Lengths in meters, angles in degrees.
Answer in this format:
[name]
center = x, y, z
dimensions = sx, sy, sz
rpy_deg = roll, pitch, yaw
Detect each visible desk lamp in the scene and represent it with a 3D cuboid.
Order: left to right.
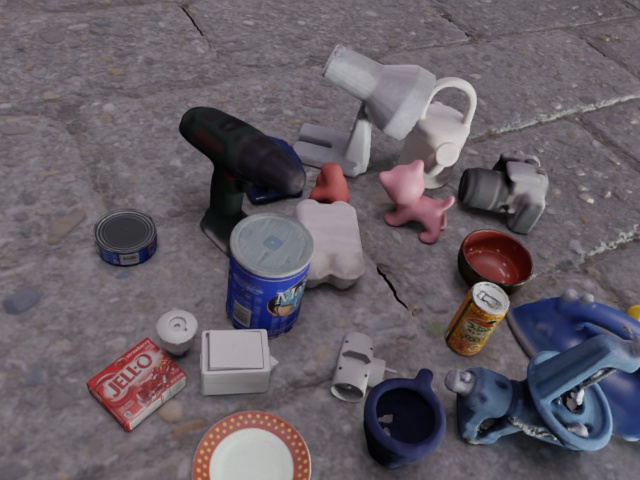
[desk lamp]
center = 0.069, -0.214, 0.964
dimensions = 0.203, 0.213, 0.118
rpy_deg = 15, 47, 1

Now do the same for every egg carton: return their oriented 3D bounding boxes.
[egg carton]
center = 0.008, 0.003, 0.851
dimensions = 0.107, 0.069, 0.150
rpy_deg = 2, 48, -11

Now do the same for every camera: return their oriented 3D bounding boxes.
[camera]
center = 0.316, -0.101, 0.994
dimensions = 0.137, 0.101, 0.143
rpy_deg = 11, 47, -2

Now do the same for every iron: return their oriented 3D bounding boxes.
[iron]
center = 0.377, 0.142, 0.759
dimensions = 0.257, 0.141, 0.119
rpy_deg = 40, 52, 23

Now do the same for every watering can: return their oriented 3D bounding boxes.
[watering can]
center = 0.208, -0.186, 0.983
dimensions = 0.101, 0.194, 0.172
rpy_deg = -8, 50, -19

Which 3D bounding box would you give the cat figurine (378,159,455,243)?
[cat figurine]
center = 0.153, -0.072, 0.919
dimensions = 0.127, 0.118, 0.067
rpy_deg = 25, 48, 10

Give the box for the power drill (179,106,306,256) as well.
[power drill]
center = -0.112, -0.076, 0.800
dimensions = 0.076, 0.208, 0.229
rpy_deg = -32, 61, -34

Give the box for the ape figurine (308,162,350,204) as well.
[ape figurine]
center = 0.015, -0.087, 0.919
dimensions = 0.078, 0.092, 0.076
rpy_deg = -27, 59, -32

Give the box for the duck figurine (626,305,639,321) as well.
[duck figurine]
center = 0.524, 0.112, 0.857
dimensions = 0.104, 0.086, 0.077
rpy_deg = 11, 47, -2

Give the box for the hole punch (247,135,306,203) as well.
[hole punch]
center = -0.078, -0.129, 0.937
dimensions = 0.101, 0.091, 0.108
rpy_deg = -13, 52, -23

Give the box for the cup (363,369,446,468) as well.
[cup]
center = 0.093, 0.211, 0.663
dimensions = 0.091, 0.095, 0.118
rpy_deg = 28, 48, 13

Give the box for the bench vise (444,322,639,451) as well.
[bench vise]
center = 0.259, 0.175, 0.647
dimensions = 0.208, 0.220, 0.121
rpy_deg = -3, 49, -15
